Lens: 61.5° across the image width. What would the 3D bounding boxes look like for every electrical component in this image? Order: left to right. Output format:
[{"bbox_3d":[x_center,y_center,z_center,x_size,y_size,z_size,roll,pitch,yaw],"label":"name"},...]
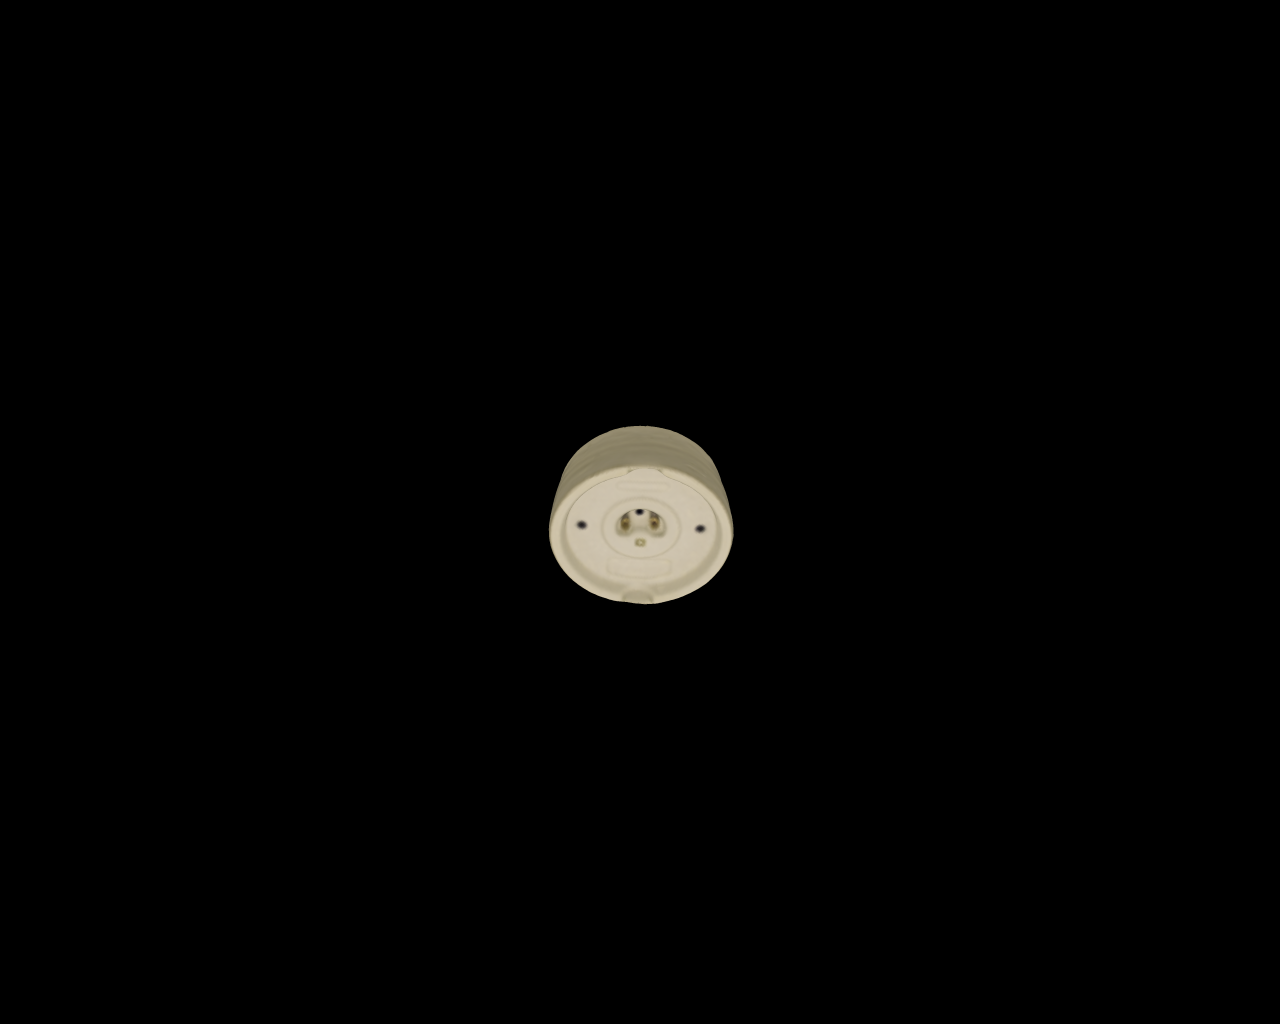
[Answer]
[{"bbox_3d":[0.001,-0.003,0.650,0.108,0.108,0.060,0,39,0],"label":"electrical component"}]
